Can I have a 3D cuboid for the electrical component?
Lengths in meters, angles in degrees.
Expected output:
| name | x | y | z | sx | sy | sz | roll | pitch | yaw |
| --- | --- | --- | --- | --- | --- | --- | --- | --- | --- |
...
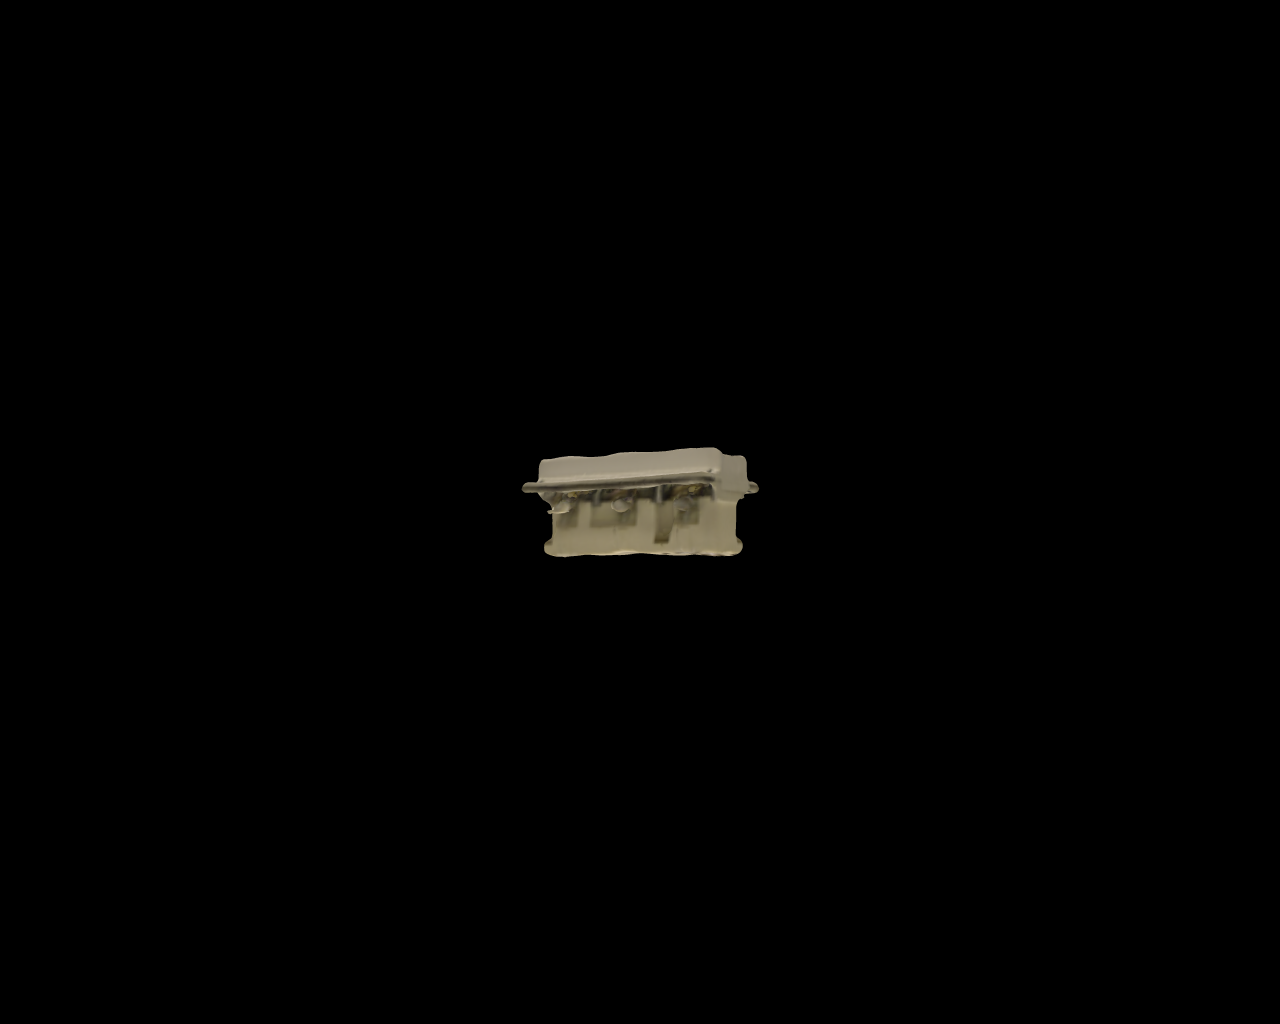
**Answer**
| name | x | y | z | sx | sy | sz | roll | pitch | yaw |
| --- | --- | --- | --- | --- | --- | --- | --- | --- | --- |
| electrical component | 0.001 | -0.003 | 0.650 | 0.121 | 0.063 | 0.079 | -2 | -3 | 27 |
